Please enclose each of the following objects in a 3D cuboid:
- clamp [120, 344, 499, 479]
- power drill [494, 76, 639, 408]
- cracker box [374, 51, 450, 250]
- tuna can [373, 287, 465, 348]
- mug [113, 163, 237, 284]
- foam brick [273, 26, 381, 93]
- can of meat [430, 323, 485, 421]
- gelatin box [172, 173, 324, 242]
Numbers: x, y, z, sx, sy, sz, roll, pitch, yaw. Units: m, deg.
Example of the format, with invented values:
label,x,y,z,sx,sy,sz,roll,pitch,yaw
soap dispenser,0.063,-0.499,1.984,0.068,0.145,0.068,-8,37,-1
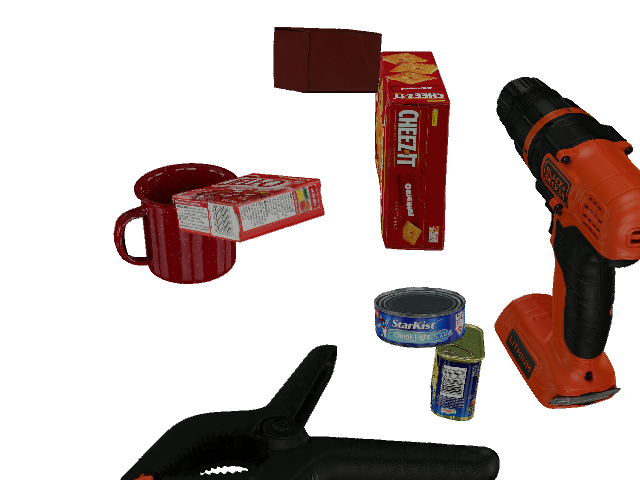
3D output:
label,x,y,z,sx,sy,sz,roll,pitch,yaw
clamp,-0.025,0.117,0.620,0.209,0.036,0.165,-9,24,-29
power drill,0.158,0.003,0.711,0.057,0.188,0.184,-9,36,-10
cracker box,0.098,-0.106,1.183,0.072,0.164,0.213,0,24,2
tuna can,0.093,0.072,1.004,0.086,0.034,0.086,-2,14,0
mug,-0.127,-0.011,0.951,0.117,0.081,0.093,-17,32,-29
foam brick,0.006,-0.152,0.900,0.078,0.051,0.053,-6,17,-35
can of meat,0.163,0.157,1.283,0.057,0.084,0.102,7,20,4
gelatin box,-0.052,-0.026,0.760,0.073,0.030,0.089,-18,16,-33
